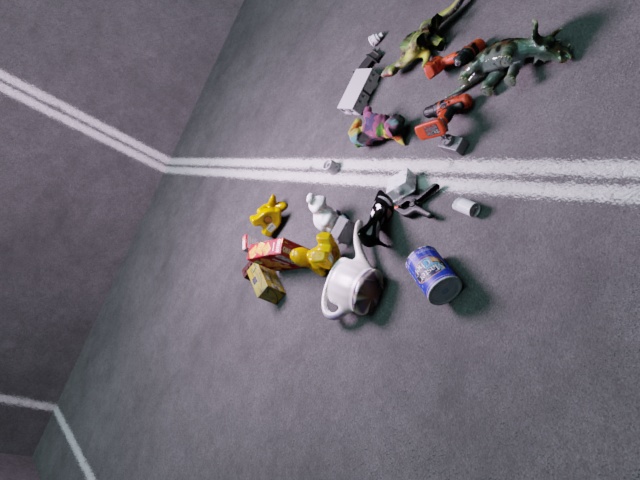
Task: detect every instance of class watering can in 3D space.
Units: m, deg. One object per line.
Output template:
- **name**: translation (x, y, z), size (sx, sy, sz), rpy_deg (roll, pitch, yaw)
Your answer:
- **watering can**: translation (0.115, 0.105, 1.674), size (0.225, 0.103, 0.349), rpy_deg (16, 80, 52)

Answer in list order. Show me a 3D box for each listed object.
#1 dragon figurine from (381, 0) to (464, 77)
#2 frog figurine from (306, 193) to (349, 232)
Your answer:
- **dragon figurine**: translation (0.380, -0.773, 1.955), size (0.411, 0.121, 0.245), rpy_deg (-52, 29, -1)
- **frog figurine**: translation (0.006, -0.095, 1.889), size (0.121, 0.158, 0.140), rpy_deg (-51, 38, 17)
